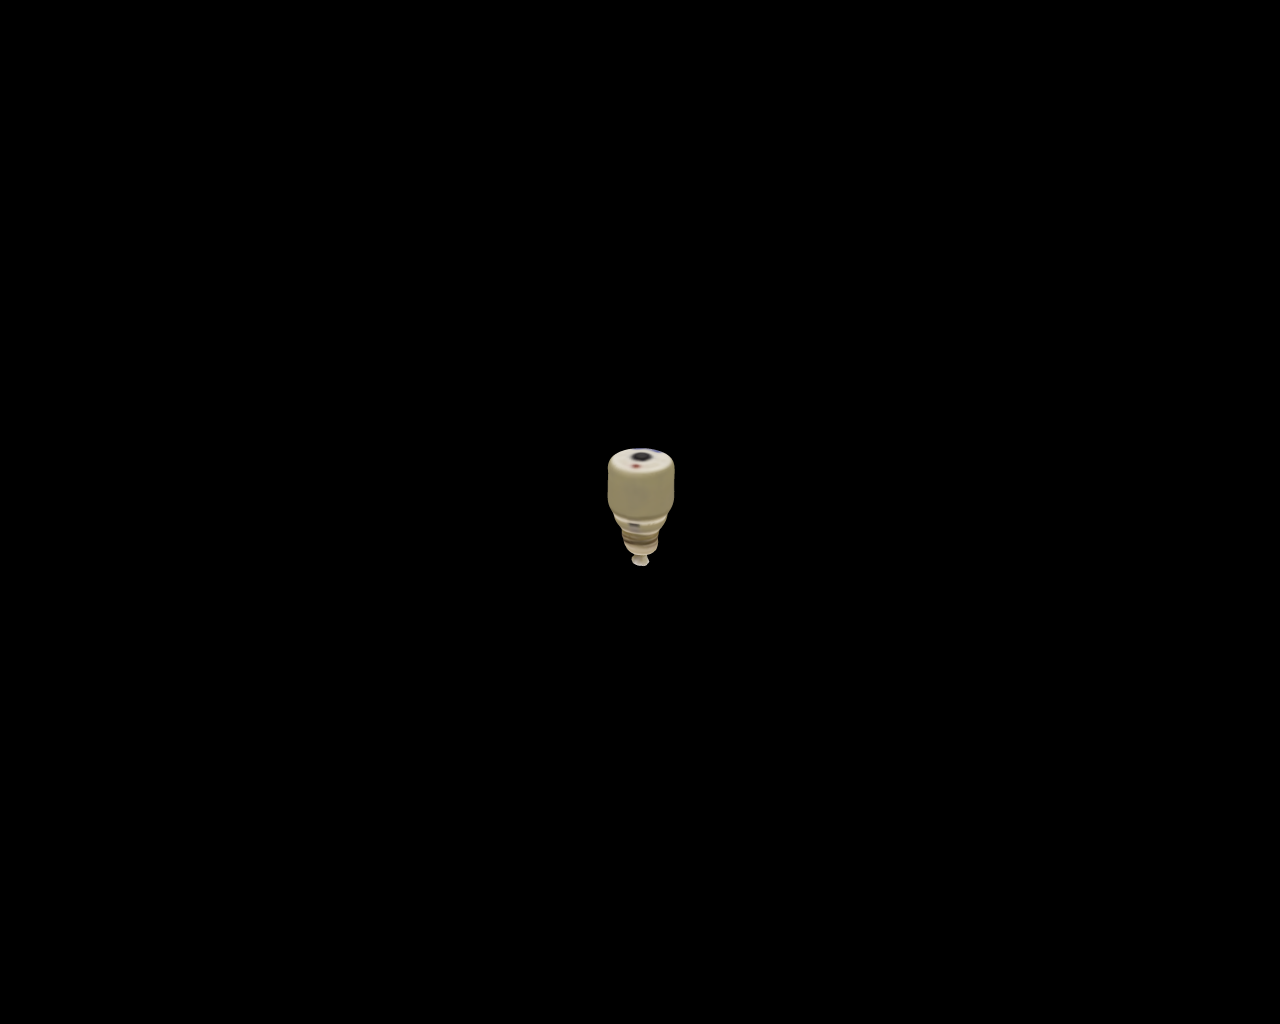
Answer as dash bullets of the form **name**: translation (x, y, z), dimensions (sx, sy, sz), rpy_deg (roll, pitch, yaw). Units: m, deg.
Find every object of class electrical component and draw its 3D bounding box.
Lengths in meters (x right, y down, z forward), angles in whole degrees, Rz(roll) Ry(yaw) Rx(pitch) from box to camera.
- **electrical component**: translation (0.001, -0.003, 0.650), dimensions (0.040, 0.078, 0.040), rpy_deg (0, 27, 0)
